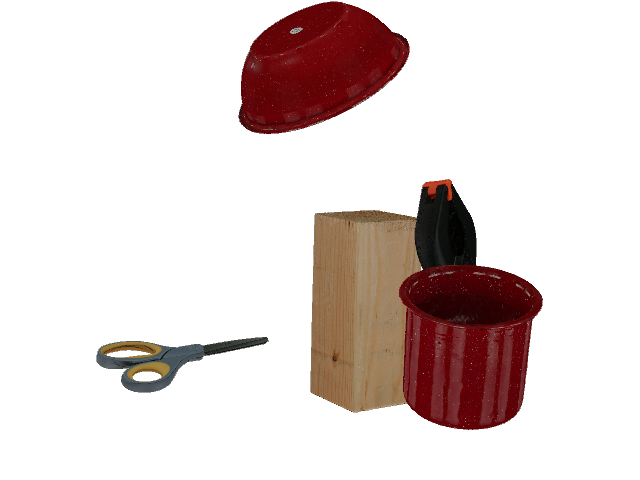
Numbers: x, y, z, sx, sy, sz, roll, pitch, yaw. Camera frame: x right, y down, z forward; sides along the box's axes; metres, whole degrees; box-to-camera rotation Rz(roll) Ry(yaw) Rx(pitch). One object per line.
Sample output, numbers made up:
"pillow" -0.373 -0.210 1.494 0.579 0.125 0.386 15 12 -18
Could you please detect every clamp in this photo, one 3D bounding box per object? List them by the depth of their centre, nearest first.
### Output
"clamp" 0.114 0.034 0.960 0.039 0.171 0.120 -11 13 33

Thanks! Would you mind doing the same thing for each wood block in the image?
"wood block" 0.049 0.074 1.187 0.090 0.206 0.091 -4 10 -34

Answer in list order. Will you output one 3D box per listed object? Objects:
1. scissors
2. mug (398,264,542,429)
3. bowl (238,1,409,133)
"scissors" -0.140 0.132 1.159 0.201 0.016 0.096 1 26 -21
"mug" 0.097 0.067 0.721 0.093 0.081 0.117 1 23 1
"bowl" -0.008 -0.158 0.916 0.162 0.055 0.162 -21 29 12
